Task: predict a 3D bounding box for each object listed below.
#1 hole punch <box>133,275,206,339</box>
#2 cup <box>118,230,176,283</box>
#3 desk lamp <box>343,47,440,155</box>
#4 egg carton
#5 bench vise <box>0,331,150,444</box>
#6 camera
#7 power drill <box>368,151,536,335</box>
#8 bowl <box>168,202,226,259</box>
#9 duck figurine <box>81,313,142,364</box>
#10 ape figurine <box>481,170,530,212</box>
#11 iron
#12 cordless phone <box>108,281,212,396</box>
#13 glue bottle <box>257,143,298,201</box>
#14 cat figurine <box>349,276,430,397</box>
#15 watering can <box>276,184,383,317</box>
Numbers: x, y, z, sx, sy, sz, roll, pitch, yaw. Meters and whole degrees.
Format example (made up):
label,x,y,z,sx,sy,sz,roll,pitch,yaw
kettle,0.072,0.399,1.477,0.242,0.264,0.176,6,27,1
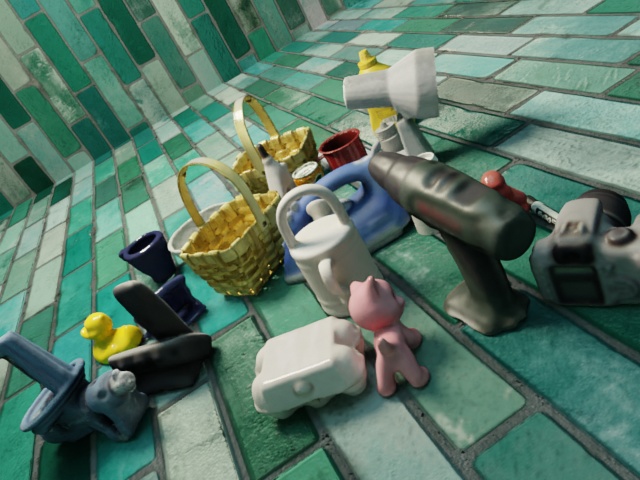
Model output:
label,x,y,z,sx,sy,sz,roll,pitch,yaw
hole punch,-0.275,0.116,1.003,0.100,0.091,0.109,8,46,50
cup,-0.355,0.045,1.192,0.117,0.095,0.092,-15,31,25
desk lamp,0.143,-0.220,1.038,0.203,0.214,0.118,-19,30,20
egg carton,-0.013,0.159,0.707,0.150,0.069,0.107,-23,28,13
bench vise,-0.359,0.193,0.813,0.207,0.220,0.121,-25,28,8
camera,0.318,-0.006,0.636,0.142,0.101,0.137,-4,37,39
power drill,0.157,0.001,0.661,0.076,0.209,0.228,-38,29,-15
bowl,-0.219,-0.003,1.166,0.167,0.075,0.167,-22,28,13
duck figurine,-0.378,0.166,1.021,0.104,0.086,0.077,-18,30,21
ape figurine,0.246,-0.053,0.794,0.077,0.092,0.076,-22,29,14
iron,0.025,-0.044,0.933,0.258,0.142,0.118,-31,28,-3
cordless phone,-0.264,0.137,0.854,0.147,0.185,0.094,-20,29,18
glue bottle,-0.076,-0.113,1.109,0.037,0.173,0.078,-8,35,35
cat figurine,0.072,0.099,0.674,0.067,0.118,0.127,-23,28,12
watering can,0.005,0.004,0.814,0.101,0.194,0.172,-34,28,-8
